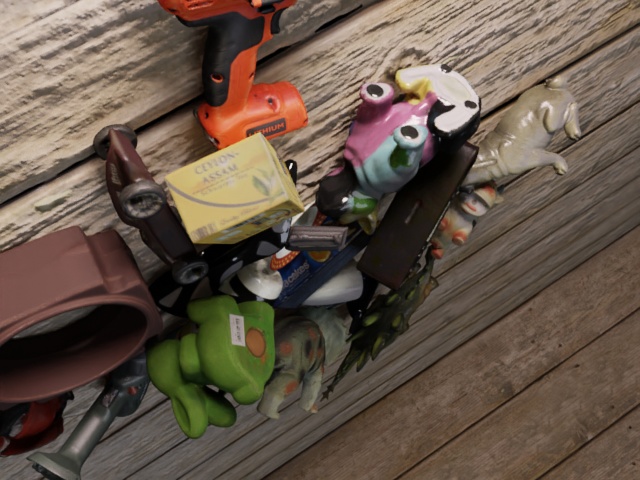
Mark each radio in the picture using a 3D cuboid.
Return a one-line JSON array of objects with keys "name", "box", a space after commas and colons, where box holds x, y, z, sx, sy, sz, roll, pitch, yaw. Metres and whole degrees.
[{"name": "radio", "box": [0.146, -0.042, 0.793, 0.229, 0.073, 0.131, -60, 167, 9]}]

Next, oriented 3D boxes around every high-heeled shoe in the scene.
[{"name": "high-heeled shoe", "box": [-0.124, -0.003, 0.671, 0.145, 0.086, 0.248, 12, 116, -19]}]

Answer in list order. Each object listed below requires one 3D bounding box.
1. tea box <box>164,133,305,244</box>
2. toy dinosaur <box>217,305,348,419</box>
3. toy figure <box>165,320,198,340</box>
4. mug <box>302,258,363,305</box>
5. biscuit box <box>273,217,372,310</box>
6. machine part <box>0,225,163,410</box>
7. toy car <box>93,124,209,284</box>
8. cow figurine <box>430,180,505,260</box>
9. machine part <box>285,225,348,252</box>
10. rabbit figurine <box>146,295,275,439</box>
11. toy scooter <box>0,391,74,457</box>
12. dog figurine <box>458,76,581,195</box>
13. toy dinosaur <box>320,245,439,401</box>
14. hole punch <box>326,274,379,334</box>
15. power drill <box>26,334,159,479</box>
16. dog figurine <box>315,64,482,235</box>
[{"name": "tea box", "box": [-0.076, -0.044, 0.540, 0.098, 0.068, 0.169, -24, 179, 1]}, {"name": "toy dinosaur", "box": [-0.049, 0.189, 0.909, 0.404, 0.131, 0.192, 49, 59, -74]}, {"name": "toy figure", "box": [-0.183, 0.160, 0.822, 0.089, 0.082, 0.180, 14, 134, -43]}, {"name": "mug", "box": [0.005, 0.078, 0.944, 0.107, 0.081, 0.109, -10, 166, -26]}, {"name": "biscuit box", "box": [-0.003, 0.028, 0.851, 0.202, 0.059, 0.062, -42, 155, 14]}, {"name": "machine part", "box": [-0.283, 0.090, 0.581, 0.201, 0.087, 0.200, -27, 154, -19]}, {"name": "toy car", "box": [-0.163, -0.026, 0.519, 0.053, 0.089, 0.202, -26, 154, -8]}, {"name": "cow figurine", "box": [0.260, -0.051, 0.986, 0.127, 0.085, 0.195, -53, 178, -23]}, {"name": "machine part", "box": [-0.001, -0.002, 0.718, 0.084, 0.039, 0.139, -7, 179, 6]}, {"name": "rabbit figurine", "box": [-0.142, 0.160, 0.679, 0.170, 0.159, 0.121, -21, 165, 27]}, {"name": "toy scooter", "box": [-0.393, 0.240, 0.725, 0.184, 0.075, 0.135, -44, 154, 24]}, {"name": "dog figurine", "box": [0.295, -0.167, 0.856, 0.191, 0.121, 0.172, -10, 115, -12]}, {"name": "toy dinosaur", "box": [0.131, 0.193, 1.201, 0.198, 0.105, 0.471, -31, 153, -53]}, {"name": "hole punch", "box": [0.060, 0.106, 1.064, 0.116, 0.092, 0.142, -54, 163, -30]}, {"name": "power drill", "box": [-0.300, 0.227, 0.737, 0.232, 0.086, 0.207, -58, -172, 51]}, {"name": "dog figurine", "box": [0.089, -0.102, 0.690, 0.191, 0.108, 0.219, -25, 158, -27]}]
